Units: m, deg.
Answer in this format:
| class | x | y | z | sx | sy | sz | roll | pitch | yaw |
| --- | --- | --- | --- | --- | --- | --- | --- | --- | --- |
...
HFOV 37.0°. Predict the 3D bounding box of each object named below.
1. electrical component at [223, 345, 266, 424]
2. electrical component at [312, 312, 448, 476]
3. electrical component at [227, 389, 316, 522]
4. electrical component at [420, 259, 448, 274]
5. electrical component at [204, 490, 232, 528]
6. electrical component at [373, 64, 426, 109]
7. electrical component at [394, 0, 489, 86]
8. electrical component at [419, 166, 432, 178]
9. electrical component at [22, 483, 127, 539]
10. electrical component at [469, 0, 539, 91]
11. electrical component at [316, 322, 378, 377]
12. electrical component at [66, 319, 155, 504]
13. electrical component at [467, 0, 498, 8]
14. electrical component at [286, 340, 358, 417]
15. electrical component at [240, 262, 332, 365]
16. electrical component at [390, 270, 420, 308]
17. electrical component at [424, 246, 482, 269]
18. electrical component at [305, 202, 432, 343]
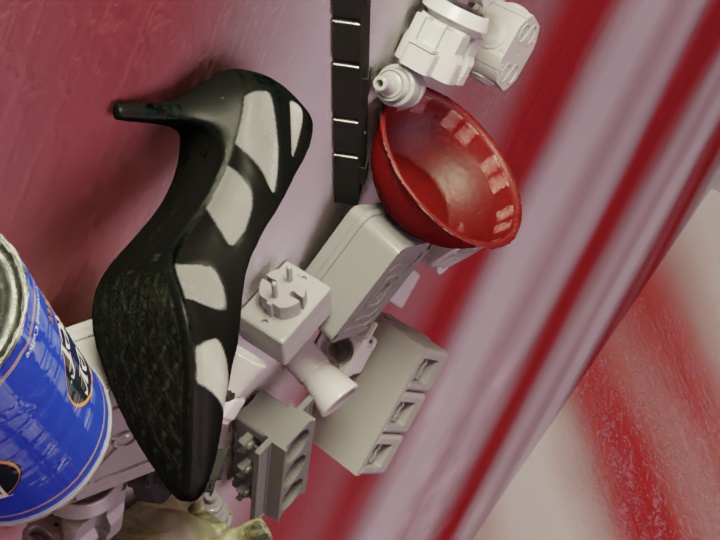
| class | x | y | z | sx | sy | sz | roll | pitch | yaw |
| --- | --- | --- | --- | --- | --- | --- | --- | --- | --- |
| electrical component | -0.107 | 0.088 | 0.849 | 0.055 | 0.045 | 0.045 | -59 | 161 | 0 |
| electrical component | 0.015 | 0.127 | 1.125 | 0.062 | 0.089 | 0.150 | 16 | 104 | -58 |
| electrical component | -0.084 | 0.171 | 0.999 | 0.079 | 0.063 | 0.121 | -44 | 156 | -37 |
| electrical component | 0.111 | -0.056 | 1.129 | 0.052 | 0.074 | 0.138 | -23 | 140 | -59 |
| electrical component | -0.137 | 0.226 | 0.983 | 0.040 | 0.040 | 0.078 | -44 | 155 | -37 |
| electrical component | 0.028 | -0.146 | 0.851 | 0.061 | 0.035 | 0.035 | -14 | 131 | -65 |
| electrical component | 0.068 | -0.186 | 0.861 | 0.078 | 0.058 | 0.057 | -17 | 137 | -63 |
| electrical component | 0.057 | -0.086 | 1.000 | 0.062 | 0.043 | 0.043 | -30 | 145 | -58 |
| electrical component | -0.190 | 0.153 | 0.723 | 0.078 | 0.058 | 0.057 | -39 | 155 | -44 |
| electrical component | 0.122 | -0.206 | 0.972 | 0.080 | 0.051 | 0.080 | -49 | 158 | -27 |
| electrical component | -0.015 | 0.078 | 1.066 | 0.081 | 0.042 | 0.064 | -61 | 164 | 7 |
| electrical component | -0.151 | 0.081 | 0.653 | 0.109 | 0.056 | 0.108 | -19 | 145 | -18 |
| electrical component | 0.091 | -0.248 | 0.833 | 0.080 | 0.051 | 0.080 | -49 | 158 | -27 |
| electrical component | -0.039 | 0.098 | 0.998 | 0.044 | 0.065 | 0.044 | -40 | 167 | -11 |
| electrical component | -0.061 | 0.025 | 0.866 | 0.065 | 0.047 | 0.076 | -49 | 158 | -27 |
| electrical component | 0.033 | -0.010 | 1.051 | 0.076 | 0.047 | 0.066 | -61 | 164 | -2 |
| electrical component | 0.079 | -0.046 | 1.039 | 0.052 | 0.073 | 0.138 | -30 | 173 | 10 |
| electrical component | 0.000 | 0.000 | 0.933 | 0.113 | 0.057 | 0.078 | -53 | 163 | 22 |
